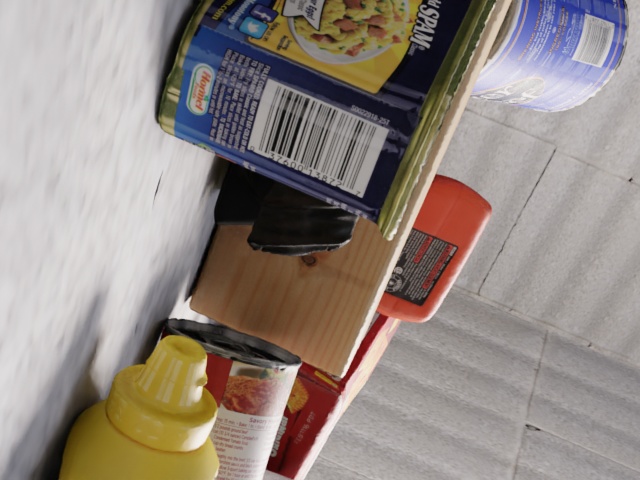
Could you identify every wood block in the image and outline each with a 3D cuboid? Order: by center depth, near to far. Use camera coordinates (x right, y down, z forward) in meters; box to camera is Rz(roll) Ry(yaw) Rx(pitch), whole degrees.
[{"bbox_3d":[0.017,-0.049,0.549,0.090,0.091,0.206,-51,164,-72],"label":"wood block"}]

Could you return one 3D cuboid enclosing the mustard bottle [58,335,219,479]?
[{"bbox_3d":[-0.084,0.123,0.421,0.096,0.058,0.192,-53,166,-71],"label":"mustard bottle"}]

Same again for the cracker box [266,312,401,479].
[{"bbox_3d":[-0.004,0.102,0.809,0.164,0.072,0.213,-65,172,32],"label":"cracker box"}]

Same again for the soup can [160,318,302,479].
[{"bbox_3d":[-0.055,0.096,0.507,0.068,0.068,0.102,-15,122,-85],"label":"soup can"}]

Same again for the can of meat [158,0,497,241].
[{"bbox_3d":[0.005,-0.059,0.358,0.102,0.084,0.057,-63,175,-46],"label":"can of meat"}]

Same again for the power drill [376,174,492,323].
[{"bbox_3d":[0.070,-0.046,0.731,0.187,0.057,0.185,-88,-159,-61],"label":"power drill"}]

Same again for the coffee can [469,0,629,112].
[{"bbox_3d":[0.109,-0.134,0.642,0.140,0.103,0.103,0,118,-50],"label":"coffee can"}]
